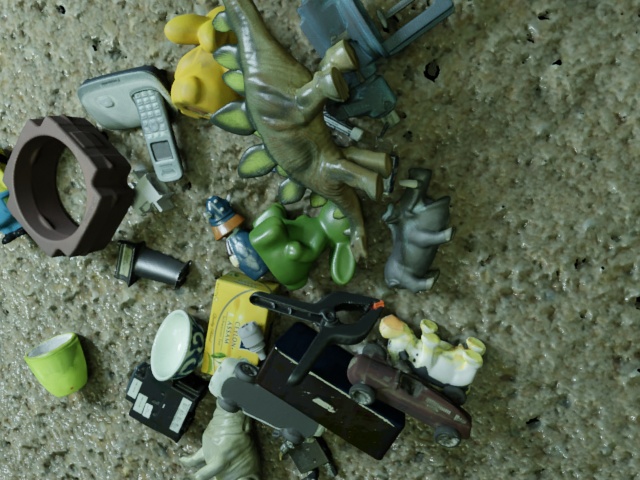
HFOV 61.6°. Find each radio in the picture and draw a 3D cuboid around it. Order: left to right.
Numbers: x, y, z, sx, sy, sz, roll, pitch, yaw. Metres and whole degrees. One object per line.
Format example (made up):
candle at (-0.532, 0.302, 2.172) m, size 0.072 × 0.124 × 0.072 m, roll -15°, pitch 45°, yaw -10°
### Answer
radio at (0.023, 0.230, 0.854) m, size 0.230 × 0.131 × 0.073 m, roll 32°, pitch 106°, yaw 4°

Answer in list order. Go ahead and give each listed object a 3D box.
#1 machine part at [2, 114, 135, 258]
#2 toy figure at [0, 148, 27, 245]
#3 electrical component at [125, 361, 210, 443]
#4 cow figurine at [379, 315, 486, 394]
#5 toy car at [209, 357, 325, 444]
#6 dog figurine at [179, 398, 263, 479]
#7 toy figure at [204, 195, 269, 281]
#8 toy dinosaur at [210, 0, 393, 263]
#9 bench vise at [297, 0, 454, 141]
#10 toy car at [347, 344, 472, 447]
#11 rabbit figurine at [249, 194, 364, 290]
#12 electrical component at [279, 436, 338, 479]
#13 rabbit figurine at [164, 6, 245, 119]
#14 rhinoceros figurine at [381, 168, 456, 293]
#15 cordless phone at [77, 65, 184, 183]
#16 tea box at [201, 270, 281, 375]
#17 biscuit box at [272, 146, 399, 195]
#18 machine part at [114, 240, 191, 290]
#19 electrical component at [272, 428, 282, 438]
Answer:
machine part at (-0.417, -0.088, 0.893) m, size 0.201 × 0.087 × 0.201 m, roll 44°, pitch 113°, yaw 13°
toy figure at (-0.574, -0.086, 0.951) m, size 0.082 × 0.089 × 0.180 m, roll -27°, pitch 105°, yaw -13°
electrical component at (-0.281, 0.278, 0.967) m, size 0.134 × 0.058 × 0.114 m, roll 29°, pitch 103°, yaw 6°
cow figurine at (0.167, 0.182, 0.849) m, size 0.167 × 0.068 × 0.098 m, roll 20°, pitch 114°, yaw 10°
toy car at (-0.079, 0.258, 0.861) m, size 0.202 × 0.056 × 0.073 m, roll 28°, pitch 99°, yaw -8°
dog figurine at (-0.132, 0.350, 0.937) m, size 0.172 × 0.121 × 0.190 m, roll 36°, pitch 88°, yaw -31°
toy figure at (-0.137, -0.004, 0.880) m, size 0.058 × 0.064 × 0.154 m, roll -36°, pitch 92°, yaw 33°
toy dinosaur at (-0.043, -0.173, 0.694) m, size 0.199 × 0.105 × 0.470 m, roll -13°, pitch 110°, yaw 27°
bench vise at (0.091, -0.279, 0.752) m, size 0.241 × 0.129 × 0.223 m, roll -31°, pitch 96°, yaw 20°
toy car at (0.135, 0.226, 0.789) m, size 0.202 × 0.089 × 0.053 m, roll 27°, pitch 130°, yaw 3°
rabbit figurine at (-0.002, -0.002, 0.824) m, size 0.170 × 0.121 × 0.159 m, roll -31°, pitch 98°, yaw 7°
electrical component at (-0.024, 0.380, 0.937) m, size 0.078 × 0.045 × 0.102 m, roll -23°, pitch 95°, yaw 17°
rabbit figurine at (-0.164, -0.273, 0.804) m, size 0.122 × 0.162 × 0.173 m, roll 20°, pitch 86°, yaw 20°
rhinoceros figurine at (0.148, -0.013, 0.817) m, size 0.112 × 0.073 × 0.190 m, roll 15°, pitch 105°, yaw 20°
cordless phone at (-0.295, -0.179, 0.873) m, size 0.147 × 0.089 × 0.184 m, roll -9°, pitch 103°, yaw 13°
tea box at (-0.133, 0.147, 0.905) m, size 0.098 × 0.068 × 0.169 m, roll 13°, pitch 102°, yaw 9°
biscuit box at (0.016, -0.118, 0.825) m, size 0.203 × 0.063 × 0.059 m, roll 12°, pitch 102°, yaw 10°
machine part at (-0.295, 0.048, 0.938) m, size 0.139 × 0.039 × 0.084 m, roll 11°, pitch 94°, yaw 12°
electrical component at (-0.047, 0.277, 0.922) m, size 0.075 × 0.048 × 0.119 m, roll 2°, pitch 102°, yaw 11°
